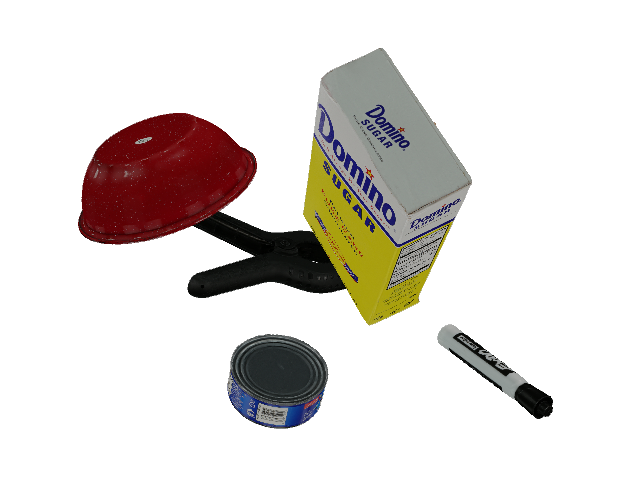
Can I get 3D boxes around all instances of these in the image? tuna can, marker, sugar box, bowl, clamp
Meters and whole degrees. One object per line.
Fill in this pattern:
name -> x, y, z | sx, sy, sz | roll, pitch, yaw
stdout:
tuna can -> -0.038, 0.123, 0.932 | 0.086, 0.034, 0.086 | 8, 37, -6
marker -> 0.131, 0.098, 0.801 | 0.020, 0.020, 0.121 | 0, 23, -33
sugar box -> 0.031, -0.023, 0.620 | 0.048, 0.093, 0.176 | -27, -19, -12
bowl -> -0.138, -0.062, 0.897 | 0.162, 0.055, 0.162 | -15, 29, 8
clamp -> -0.044, 0.022, 1.094 | 0.210, 0.036, 0.164 | 11, 29, -8

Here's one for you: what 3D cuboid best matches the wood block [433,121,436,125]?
wood block -> 0.121, -0.089, 1.502 | 0.091, 0.090, 0.206 | 3, 29, 0
